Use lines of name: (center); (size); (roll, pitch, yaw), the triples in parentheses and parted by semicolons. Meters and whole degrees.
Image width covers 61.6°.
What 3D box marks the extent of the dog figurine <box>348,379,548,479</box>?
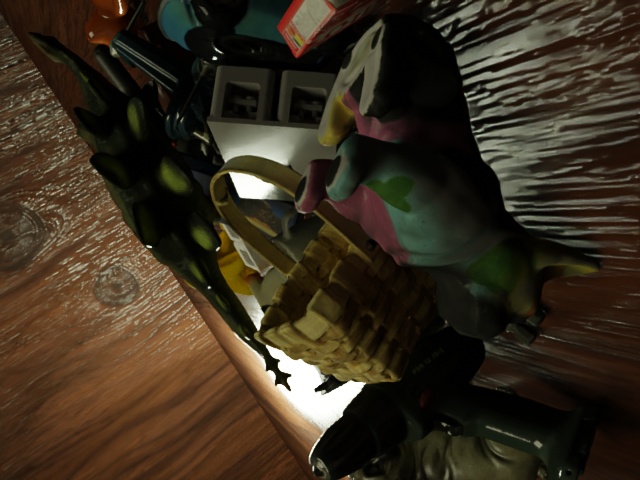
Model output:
dog figurine: (0.147, 0.257, 0.604); (0.172, 0.190, 0.121); (18, 139, 55)

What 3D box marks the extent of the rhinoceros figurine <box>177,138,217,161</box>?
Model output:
rhinoceros figurine: (-0.189, -0.100, 0.885); (0.112, 0.073, 0.190); (62, 180, 39)

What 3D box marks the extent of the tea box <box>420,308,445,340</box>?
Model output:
tea box: (0.094, 0.111, 0.667); (0.098, 0.068, 0.169); (41, 156, 31)

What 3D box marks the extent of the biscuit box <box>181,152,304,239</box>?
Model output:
biscuit box: (-0.121, -0.057, 0.731); (0.203, 0.059, 0.062); (19, 109, 4)

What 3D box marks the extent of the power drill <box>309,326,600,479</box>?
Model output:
power drill: (0.133, 0.177, 0.495); (0.208, 0.232, 0.085); (10, 121, 37)

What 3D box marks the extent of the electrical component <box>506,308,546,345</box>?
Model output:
electrical component: (0.162, 0.053, 0.496); (0.094, 0.021, 0.063); (41, 156, 31)

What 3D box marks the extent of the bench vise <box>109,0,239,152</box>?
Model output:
bench vise: (-0.167, -0.193, 0.664); (0.241, 0.129, 0.223); (33, 178, 5)

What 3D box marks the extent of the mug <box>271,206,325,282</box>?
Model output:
mug: (-0.001, -0.002, 0.646); (0.081, 0.107, 0.109); (21, 137, 53)

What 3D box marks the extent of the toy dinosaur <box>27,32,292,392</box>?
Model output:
toy dinosaur: (-0.172, -0.036, 0.599); (0.471, 0.105, 0.198); (54, 173, -8)

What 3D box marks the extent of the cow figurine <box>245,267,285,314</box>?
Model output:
cow figurine: (-0.012, 0.069, 0.747); (0.195, 0.085, 0.127); (-32, 78, 42)

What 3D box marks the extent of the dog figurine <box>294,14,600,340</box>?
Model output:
dog figurine: (0.101, -0.036, 0.396); (0.219, 0.191, 0.108); (24, 164, -19)

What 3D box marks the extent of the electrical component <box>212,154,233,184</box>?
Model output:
electrical component: (-0.082, -0.089, 0.698); (0.078, 0.102, 0.045); (5, 88, 61)

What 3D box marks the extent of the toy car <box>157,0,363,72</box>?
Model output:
toy car: (-0.045, -0.198, 0.431); (0.109, 0.162, 0.102); (-170, 84, -76)

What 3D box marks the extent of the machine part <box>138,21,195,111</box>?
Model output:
machine part: (-0.220, -0.246, 0.819); (0.179, 0.056, 0.179); (46, 157, 25)

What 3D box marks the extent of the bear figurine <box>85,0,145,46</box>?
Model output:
bear figurine: (-0.340, -0.356, 0.814); (0.120, 0.132, 0.195); (51, 154, 23)

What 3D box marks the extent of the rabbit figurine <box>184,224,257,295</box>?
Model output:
rabbit figurine: (-0.154, 0.039, 0.948); (0.163, 0.173, 0.121); (36, 149, 50)

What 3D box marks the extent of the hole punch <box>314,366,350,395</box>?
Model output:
hole punch: (0.035, 0.166, 0.802); (0.092, 0.142, 0.115); (65, 164, 14)
